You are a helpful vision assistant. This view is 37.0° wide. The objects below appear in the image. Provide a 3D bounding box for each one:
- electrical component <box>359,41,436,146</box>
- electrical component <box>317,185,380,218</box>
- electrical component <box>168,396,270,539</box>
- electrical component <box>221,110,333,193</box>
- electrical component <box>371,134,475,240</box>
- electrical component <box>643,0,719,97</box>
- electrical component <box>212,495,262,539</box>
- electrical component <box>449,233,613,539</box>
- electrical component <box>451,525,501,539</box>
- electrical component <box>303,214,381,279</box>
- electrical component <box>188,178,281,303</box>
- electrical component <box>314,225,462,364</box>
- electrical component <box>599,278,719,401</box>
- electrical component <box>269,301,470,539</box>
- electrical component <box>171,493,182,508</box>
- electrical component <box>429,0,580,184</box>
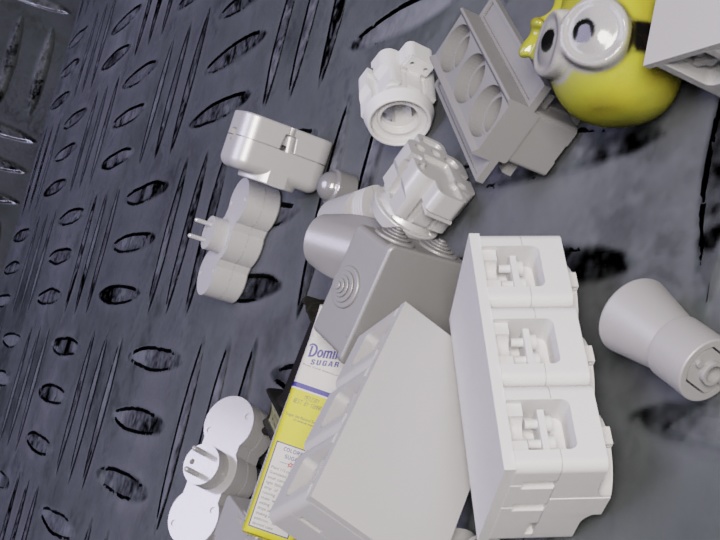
[{"bbox_3d":[0.031,-0.140,0.883,0.078,0.058,0.057,-47,33,41],"label":"electrical component"},{"bbox_3d":[0.001,-0.045,0.898,0.081,0.043,0.043,-12,63,60],"label":"electrical component"},{"bbox_3d":[-0.131,0.176,0.950,0.052,0.073,0.138,8,69,31],"label":"electrical component"},{"bbox_3d":[-0.082,-0.111,1.042,0.054,0.095,0.059,23,95,63],"label":"electrical component"},{"bbox_3d":[0.045,-0.056,0.805,0.057,0.058,0.078,-53,32,29],"label":"electrical component"},{"bbox_3d":[0.219,-0.190,0.544,0.105,0.060,0.186,-5,70,62],"label":"electrical component"},{"bbox_3d":[-0.091,0.244,0.892,0.100,0.048,0.099,28,99,64],"label":"electrical component"},{"bbox_3d":[0.094,0.064,0.607,0.089,0.062,0.150,96,172,-53],"label":"electrical component"},{"bbox_3d":[0.056,0.183,0.648,0.077,0.044,0.079,-54,32,33],"label":"electrical component"},{"bbox_3d":[0.000,0.000,0.859,0.077,0.043,0.079,16,128,35],"label":"electrical component"},{"bbox_3d":[-0.145,-0.035,1.141,0.138,0.074,0.052,-64,27,17],"label":"electrical component"},{"bbox_3d":[0.025,0.022,0.749,0.048,0.100,0.099,40,110,50],"label":"electrical component"},{"bbox_3d":[0.158,0.037,0.546,0.044,0.044,0.065,-65,32,14],"label":"electrical component"},{"bbox_3d":[0.019,0.109,0.657,0.062,0.089,0.150,-39,17,49],"label":"electrical component"},{"bbox_3d":[-0.143,0.233,1.007,0.079,0.043,0.077,-63,28,19],"label":"electrical component"},{"bbox_3d":[0.098,-0.121,0.734,0.078,0.063,0.121,-56,31,30],"label":"electrical component"}]
